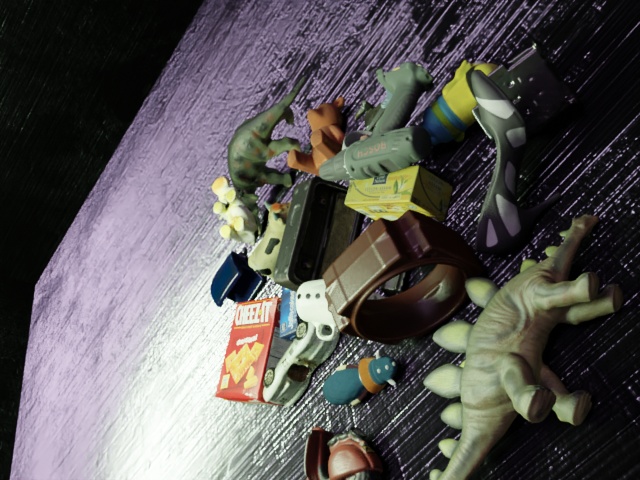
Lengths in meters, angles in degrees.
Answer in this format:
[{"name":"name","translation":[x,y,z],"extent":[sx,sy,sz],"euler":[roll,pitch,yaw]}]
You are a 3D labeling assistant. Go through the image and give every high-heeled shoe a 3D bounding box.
[{"name":"high-heeled shoe","translation":[0.238,-0.105,0.774],"extent":[0.145,0.248,0.086],"euler":[-31,1,12]}]

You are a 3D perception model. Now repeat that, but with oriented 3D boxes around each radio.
[{"name":"radio","translation":[-0.002,-0.003,1.059],"extent":[0.073,0.131,0.229],"euler":[-17,56,58]}]

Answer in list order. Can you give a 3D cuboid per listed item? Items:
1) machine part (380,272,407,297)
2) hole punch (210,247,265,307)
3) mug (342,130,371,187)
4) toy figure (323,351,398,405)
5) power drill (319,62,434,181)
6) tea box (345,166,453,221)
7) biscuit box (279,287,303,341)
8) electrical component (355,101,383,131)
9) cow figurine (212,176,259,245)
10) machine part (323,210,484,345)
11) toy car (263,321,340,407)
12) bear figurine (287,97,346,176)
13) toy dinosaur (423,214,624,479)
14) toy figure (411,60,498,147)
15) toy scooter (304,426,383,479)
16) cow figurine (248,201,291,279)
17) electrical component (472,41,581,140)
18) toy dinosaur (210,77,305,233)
[{"name":"machine part","translation":[0.105,0.060,0.971],"extent":[0.139,0.039,0.084],"euler":[1,76,51]},{"name":"hole punch","translation":[-0.212,0.095,1.286],"extent":[0.116,0.092,0.142],"euler":[42,109,34]},{"name":"mug","translation":[0.087,-0.159,1.079],"extent":[0.081,0.109,0.107],"euler":[37,143,21]},{"name":"toy figure","translation":[0.071,0.229,0.895],"extent":[0.154,0.064,0.058],"euler":[-33,9,31]},{"name":"power drill","translation":[0.104,-0.201,0.941],"extent":[0.232,0.086,0.207],"euler":[2,60,51]},{"name":"tea box","translation":[0.137,-0.079,0.960],"extent":[0.170,0.098,0.068],"euler":[2,72,51]},{"name":"biscuit box","translation":[-0.039,0.107,1.105],"extent":[0.059,0.062,0.203],"euler":[-30,47,41]},{"name":"electrical component","translation":[0.114,-0.254,1.138],"extent":[0.078,0.045,0.102],"euler":[-31,47,41]},{"name":"cow figurine","translation":[-0.189,-0.068,1.227],"extent":[0.068,0.098,0.167],"euler":[-32,59,20]},{"name":"machine part","translation":[0.123,0.065,0.800],"extent":[0.201,0.201,0.087],"euler":[-46,42,25]},{"name":"toy car","translation":[-0.036,0.230,1.019],"extent":[0.201,0.073,0.056],"euler":[-56,33,13]},{"name":"bear figurine","translation":[0.002,-0.244,1.211],"extent":[0.120,0.132,0.196],"euler":[-29,54,38]},{"name":"toy dinosaur","translation":[0.236,0.165,0.689],"extent":[0.471,0.105,0.199],"euler":[-60,27,-9]},{"name":"toy figure","translation":[0.243,-0.225,0.927],"extent":[0.180,0.082,0.089],"euler":[-41,53,23]},{"name":"toy scooter","translation":[0.026,0.355,0.868],"extent":[0.184,0.075,0.135],"euler":[-42,40,36]},{"name":"cow figurine","translation":[-0.090,-0.007,1.186],"extent":[0.195,0.127,0.086],"euler":[-55,39,18]},{"name":"electrical component","translation":[0.304,-0.213,0.814],"extent":[0.134,0.058,0.115],"euler":[-37,80,33]},{"name":"toy dinosaur","translation":[-0.157,-0.204,1.285],"extent":[0.131,0.192,0.404],"euler":[50,139,41]}]
